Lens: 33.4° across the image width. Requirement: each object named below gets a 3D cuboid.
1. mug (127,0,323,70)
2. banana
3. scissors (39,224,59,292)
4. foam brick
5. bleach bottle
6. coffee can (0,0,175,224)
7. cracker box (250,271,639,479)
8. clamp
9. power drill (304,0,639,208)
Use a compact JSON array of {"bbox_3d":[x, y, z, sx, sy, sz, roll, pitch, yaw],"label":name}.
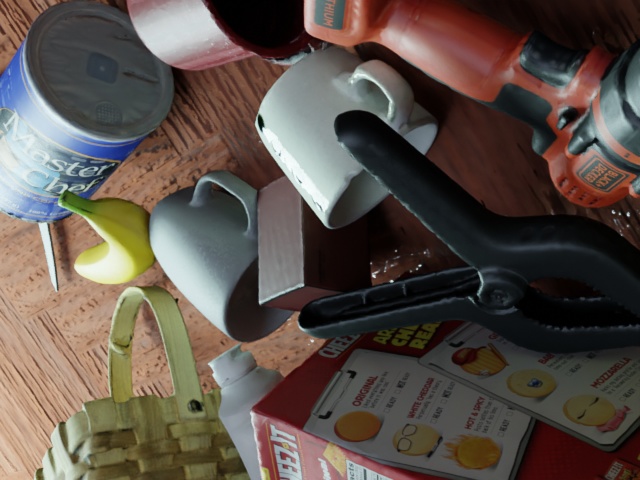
[{"bbox_3d":[-0.048,-0.137,0.611,0.117,0.093,0.082,32,157,-36],"label":"mug"},{"bbox_3d":[-0.154,0.001,0.804,0.069,0.037,0.198,25,160,-2],"label":"banana"},{"bbox_3d":[-0.249,-0.050,0.895,0.096,0.016,0.202,35,136,20],"label":"scissors"},{"bbox_3d":[-0.004,0.001,0.659,0.051,0.052,0.078,-25,61,51],"label":"foam brick"},{"bbox_3d":[0.000,0.185,0.727,0.068,0.102,0.251,-33,89,9],"label":"bleach bottle"},{"bbox_3d":[-0.177,-0.085,0.741,0.103,0.102,0.141,53,139,-2],"label":"coffee can"},{"bbox_3d":[0.096,0.109,0.589,0.214,0.163,0.072,16,126,33],"label":"cracker box"},{"bbox_3d":[0.091,0.010,0.556,0.210,0.036,0.164,9,138,8],"label":"clamp"},{"bbox_3d":[0.083,-0.088,0.468,0.187,0.057,0.184,33,168,5],"label":"power drill"}]
